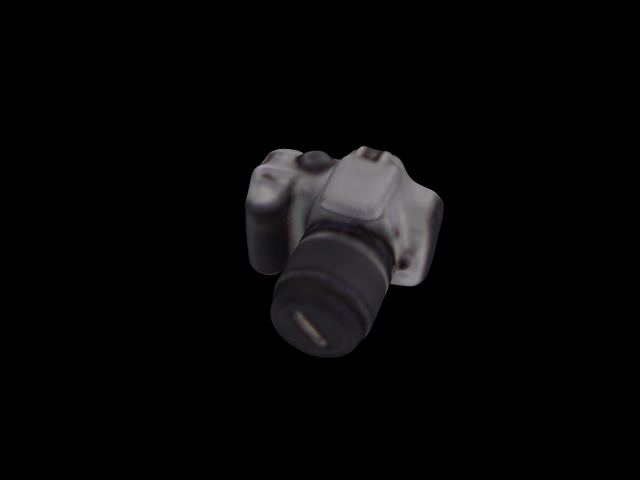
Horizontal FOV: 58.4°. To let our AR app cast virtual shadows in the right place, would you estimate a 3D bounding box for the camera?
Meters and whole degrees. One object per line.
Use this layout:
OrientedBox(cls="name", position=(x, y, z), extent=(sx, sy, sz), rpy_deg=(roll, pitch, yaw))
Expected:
OrientedBox(cls="camera", position=(0.004, 0.001, 0.400), extent=(0.143, 0.101, 0.137), rpy_deg=(15, 46, 15))
